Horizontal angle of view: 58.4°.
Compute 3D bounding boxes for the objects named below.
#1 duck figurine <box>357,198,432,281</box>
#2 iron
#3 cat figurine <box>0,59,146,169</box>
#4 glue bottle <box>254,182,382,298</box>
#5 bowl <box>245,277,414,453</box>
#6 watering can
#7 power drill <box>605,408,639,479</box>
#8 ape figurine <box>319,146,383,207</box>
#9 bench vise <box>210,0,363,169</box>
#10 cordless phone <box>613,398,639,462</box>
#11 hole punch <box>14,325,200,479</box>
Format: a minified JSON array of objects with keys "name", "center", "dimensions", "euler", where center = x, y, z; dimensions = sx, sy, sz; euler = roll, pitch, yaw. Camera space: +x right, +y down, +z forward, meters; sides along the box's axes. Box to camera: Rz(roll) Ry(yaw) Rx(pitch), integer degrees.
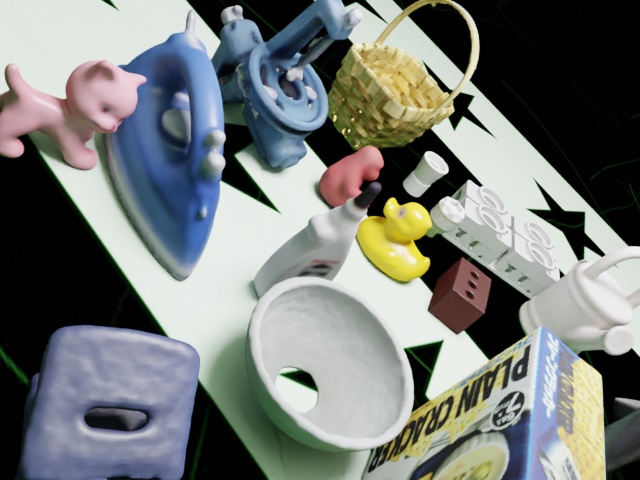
[{"name":"duck figurine","center":[0.107,-0.006,0.726],"dimensions":[0.104,0.086,0.078],"euler":[48,38,9]},{"name":"iron","center":[-0.133,-0.105,0.570],"dimensions":[0.119,0.141,0.258],"euler":[6,50,-37]},{"name":"cat figurine","center":[-0.229,-0.131,0.532],"dimensions":[0.128,0.117,0.067],"euler":[4,50,-38]},{"name":"glue bottle","center":[0.005,0.002,0.559],"dimensions":[0.078,0.173,0.037],"euler":[0,53,-41]},{"name":"bowl","center":[-0.002,0.120,0.518],"dimensions":[0.168,0.074,0.167],"euler":[24,41,-22]},{"name":"watering can","center":[0.381,0.086,0.784],"dimensions":[0.101,0.193,0.172],"euler":[16,44,-29]},{"name":"power drill","center":[0.393,0.201,0.670],"dimensions":[0.075,0.208,0.230],"euler":[44,37,4]},{"name":"ape figurine","center":[0.048,-0.083,0.745],"dimensions":[0.076,0.092,0.078],"euler":[31,39,-13]},{"name":"bench vise","center":[-0.054,-0.223,0.690],"dimensions":[0.207,0.219,0.122],"euler":[43,37,3]},{"name":"cordless phone","center":[0.508,0.226,0.764],"dimensions":[0.148,0.184,0.094],"euler":[14,45,-30]},{"name":"hole punch","center":[-0.138,0.121,0.386],"dimensions":[0.109,0.091,0.101],"euler":[15,45,-30]}]
